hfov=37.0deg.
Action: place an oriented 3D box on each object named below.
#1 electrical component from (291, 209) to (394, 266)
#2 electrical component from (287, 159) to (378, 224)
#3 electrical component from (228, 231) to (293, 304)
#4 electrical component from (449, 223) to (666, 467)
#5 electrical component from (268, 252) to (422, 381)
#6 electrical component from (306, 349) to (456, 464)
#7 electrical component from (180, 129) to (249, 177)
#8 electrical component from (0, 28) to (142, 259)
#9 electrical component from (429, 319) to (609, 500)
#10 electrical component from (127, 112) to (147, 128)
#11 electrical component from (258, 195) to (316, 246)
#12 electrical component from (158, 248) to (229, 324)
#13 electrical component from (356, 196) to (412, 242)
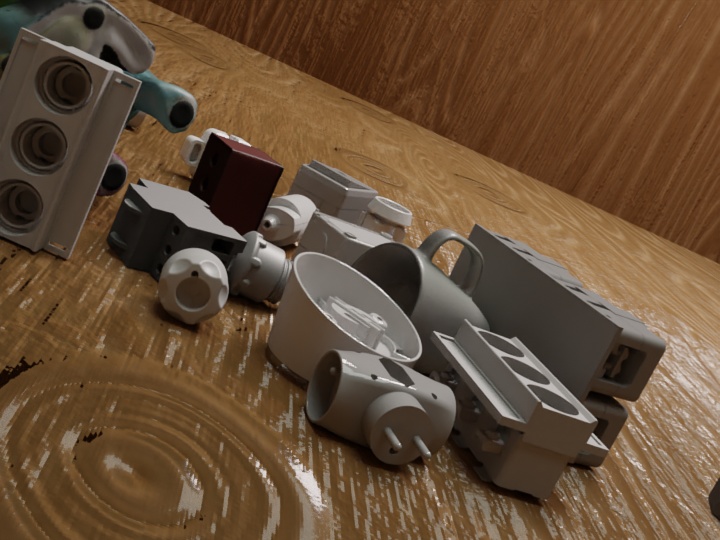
[{"bbox_3d":[0.000,0.000,0.875,0.096,0.061,0.062,18,13,-36],"label":"electrical component"},{"bbox_3d":[-0.026,-0.076,1.128,0.062,0.061,0.096,30,14,21],"label":"electrical component"},{"bbox_3d":[-0.065,0.004,0.774,0.062,0.048,0.048,28,11,-21],"label":"electrical component"},{"bbox_3d":[0.134,0.054,0.812,0.060,0.105,0.186,17,15,-33],"label":"electrical component"},{"bbox_3d":[-0.009,0.039,0.690,0.099,0.064,0.099,24,13,-6],"label":"electrical component"},{"bbox_3d":[0.017,0.084,0.609,0.077,0.043,0.079,20,14,-24],"label":"electrical component"},{"bbox_3d":[-0.128,-0.101,1.043,0.078,0.058,0.057,17,12,-33],"label":"electrical component"},{"bbox_3d":[-0.196,-0.080,0.682,0.079,0.121,0.063,24,10,-5],"label":"electrical component"},{"bbox_3d":[0.093,0.089,0.689,0.079,0.063,0.121,20,14,-23],"label":"electrical component"},{"bbox_3d":[-0.268,-0.183,1.135,0.081,0.043,0.043,16,16,-35],"label":"electrical component"},{"bbox_3d":[-0.069,-0.043,0.955,0.043,0.043,0.081,28,13,10],"label":"electrical component"},{"bbox_3d":[-0.106,0.007,0.685,0.043,0.043,0.062,23,12,-13],"label":"electrical component"},{"bbox_3d":[0.023,-0.041,1.096,0.066,0.055,0.048,16,16,-37],"label":"electrical component"}]
